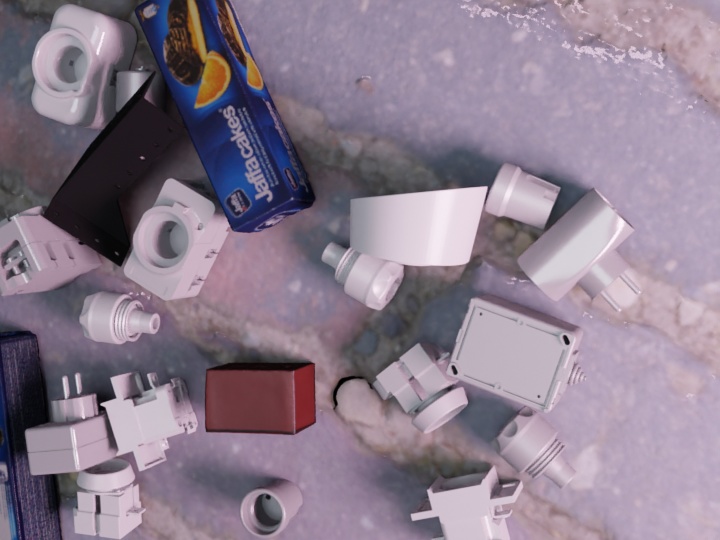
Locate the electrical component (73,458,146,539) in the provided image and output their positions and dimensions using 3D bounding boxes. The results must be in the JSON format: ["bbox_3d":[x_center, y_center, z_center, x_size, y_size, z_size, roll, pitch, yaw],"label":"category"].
[{"bbox_3d":[-0.216,0.193,0.917,0.066,0.048,0.055,3,101,18],"label":"electrical component"}]

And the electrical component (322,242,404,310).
[{"bbox_3d":[0.000,0.000,0.840,0.062,0.043,0.043,30,101,16],"label":"electrical component"}]

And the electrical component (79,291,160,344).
[{"bbox_3d":[-0.200,0.041,0.906,0.062,0.043,0.043,7,94,16],"label":"electrical component"}]

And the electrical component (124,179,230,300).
[{"bbox_3d":[-0.148,-0.025,0.879,0.050,0.056,0.089,31,101,14],"label":"electrical component"}]

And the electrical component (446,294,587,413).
[{"bbox_3d":[0.122,0.062,0.793,0.096,0.061,0.061,20,98,16],"label":"electrical component"}]

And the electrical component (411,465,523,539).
[{"bbox_3d":[0.085,0.188,0.821,0.081,0.042,0.063,-15,91,19],"label":"electrical component"}]

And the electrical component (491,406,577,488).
[{"bbox_3d":[0.133,0.135,0.802,0.062,0.043,0.043,42,104,10],"label":"electrical component"}]

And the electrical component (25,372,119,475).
[{"bbox_3d":[-0.237,0.124,0.901,0.047,0.083,0.075,-8,90,18],"label":"electrical component"}]

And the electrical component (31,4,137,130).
[{"bbox_3d":[-0.233,-0.169,0.899,0.054,0.059,0.095,21,99,16],"label":"electrical component"}]

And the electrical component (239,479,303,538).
[{"bbox_3d":[-0.070,0.191,0.869,0.040,0.046,0.040,1,93,18],"label":"electrical component"}]

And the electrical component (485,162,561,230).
[{"bbox_3d":[0.121,-0.054,0.800,0.046,0.040,0.040,22,99,10],"label":"electrical component"}]

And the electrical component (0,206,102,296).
[{"bbox_3d":[-0.269,-0.017,0.901,0.050,0.089,0.055,-29,84,17],"label":"electrical component"}]

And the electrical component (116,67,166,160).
[{"bbox_3d":[-0.183,-0.131,0.894,0.040,0.040,0.078,3,94,18],"label":"electrical component"}]

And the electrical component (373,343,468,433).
[{"bbox_3d":[0.051,0.091,0.827,0.066,0.048,0.055,-40,73,15],"label":"electrical component"}]

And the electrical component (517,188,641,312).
[{"bbox_3d":[0.169,-0.005,0.784,0.077,0.044,0.079,-45,79,14],"label":"electrical component"}]

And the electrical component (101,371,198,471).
[{"bbox_3d":[-0.175,0.122,0.902,0.064,0.042,0.081,-19,87,16],"label":"electrical component"}]

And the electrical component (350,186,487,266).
[{"bbox_3d":[0.041,-0.038,0.797,0.099,0.099,0.064,10,101,17],"label":"electrical component"}]
